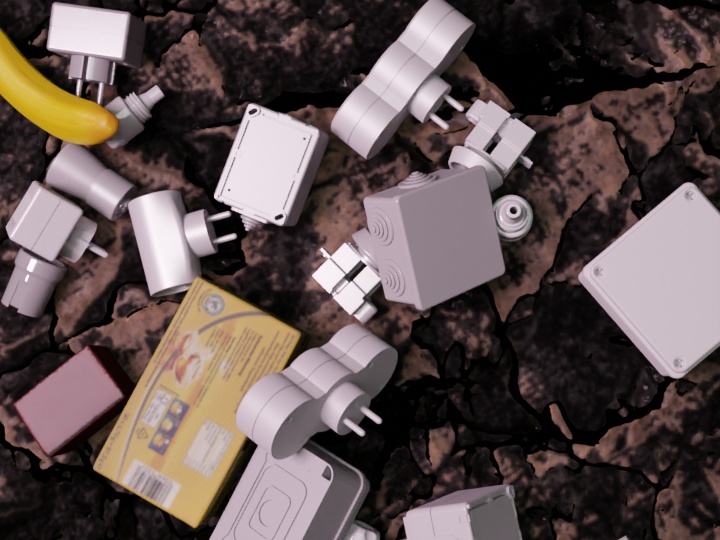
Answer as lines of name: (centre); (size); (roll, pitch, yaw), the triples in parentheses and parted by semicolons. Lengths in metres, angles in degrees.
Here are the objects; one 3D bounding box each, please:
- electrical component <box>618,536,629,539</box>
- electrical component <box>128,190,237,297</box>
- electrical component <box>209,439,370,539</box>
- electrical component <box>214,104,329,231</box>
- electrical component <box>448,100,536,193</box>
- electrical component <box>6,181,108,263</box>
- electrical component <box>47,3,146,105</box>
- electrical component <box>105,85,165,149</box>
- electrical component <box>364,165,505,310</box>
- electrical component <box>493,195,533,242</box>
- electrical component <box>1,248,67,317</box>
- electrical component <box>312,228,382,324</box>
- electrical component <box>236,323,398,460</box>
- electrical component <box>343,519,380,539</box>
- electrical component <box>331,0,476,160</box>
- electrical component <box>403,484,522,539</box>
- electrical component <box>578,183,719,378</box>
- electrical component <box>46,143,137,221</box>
electrical component: (0.189, 0.256, 0.783); (0.060, 0.108, 0.108); (-24, 83, 8)
electrical component: (-0.139, -0.026, 0.865); (0.079, 0.044, 0.077); (-16, 84, 3)
electrical component: (-0.053, 0.188, 0.818); (0.078, 0.057, 0.113); (25, 87, 37)
electrical component: (-0.071, -0.076, 0.859); (0.062, 0.061, 0.096); (22, 95, 6)
electrical component: (0.103, -0.094, 0.853); (0.066, 0.048, 0.055); (37, 81, 7)
electrical component: (-0.238, -0.031, 0.867); (0.077, 0.066, 0.047); (31, 87, -22)
electrical component: (-0.218, -0.173, 0.884); (0.066, 0.047, 0.076); (9, 93, 5)
electrical component: (-0.188, -0.129, 0.884); (0.061, 0.035, 0.035); (-38, 83, -3)
electrical component: (0.056, -0.026, 0.819); (0.100, 0.048, 0.099); (-22, 107, -32)
electrical component: (0.118, -0.042, 0.837); (0.035, 0.061, 0.035); (0, 85, 4)
electrical component: (-0.266, 0.011, 0.875); (0.040, 0.040, 0.046); (26, 93, 6)
electrical component: (0.000, 0.000, 0.851); (0.055, 0.048, 0.066); (-45, 83, 7)
electrical component: (-0.018, 0.098, 0.800); (0.074, 0.052, 0.138); (34, 43, 28)
electrical component: (-0.010, 0.226, 0.836); (0.035, 0.035, 0.061); (25, 89, 6)
electrical component: (0.048, -0.142, 0.857); (0.074, 0.052, 0.138); (39, 88, 7)
electrical component: (0.081, 0.200, 0.809); (0.061, 0.096, 0.061); (-15, 83, 31)
electrical component: (0.244, 0.009, 0.825); (0.109, 0.056, 0.108); (-40, 83, 0)
electrical component: (-0.216, -0.070, 0.878); (0.065, 0.044, 0.044); (34, 88, 2)
